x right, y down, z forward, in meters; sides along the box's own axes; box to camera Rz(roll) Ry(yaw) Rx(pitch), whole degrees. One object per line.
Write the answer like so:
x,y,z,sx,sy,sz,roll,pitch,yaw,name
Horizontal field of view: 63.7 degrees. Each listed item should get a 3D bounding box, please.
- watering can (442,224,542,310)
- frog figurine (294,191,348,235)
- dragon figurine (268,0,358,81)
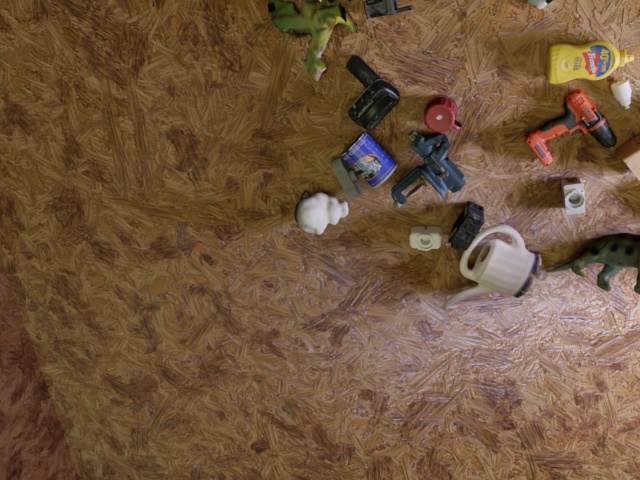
0.528,0.111,1.576,0.224,0.106,0.340,22,119,4,watering can
0.005,-0.082,1.628,0.160,0.123,0.136,12,101,23,frog figurine
-0.041,-0.635,1.376,0.242,0.124,0.404,-7,113,28,dragon figurine
